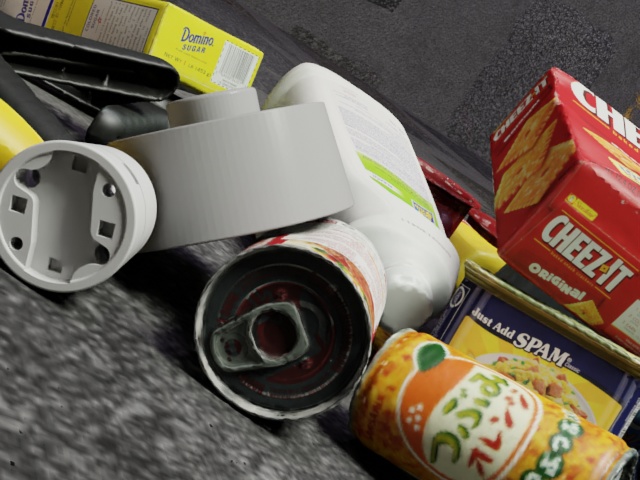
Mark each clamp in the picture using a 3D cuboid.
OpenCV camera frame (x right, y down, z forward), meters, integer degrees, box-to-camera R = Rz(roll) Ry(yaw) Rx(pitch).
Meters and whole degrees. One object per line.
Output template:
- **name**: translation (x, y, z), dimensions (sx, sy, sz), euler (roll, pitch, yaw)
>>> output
- **clamp**: translation (-0.119, -0.085, 0.676), dimensions (0.120, 0.039, 0.171), euler (45, 15, 24)
- **clamp**: translation (-0.173, -0.101, 0.540), dimensions (0.210, 0.036, 0.164), euler (31, 26, -1)

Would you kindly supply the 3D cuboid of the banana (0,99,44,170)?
- **banana**: translation (-0.187, -0.064, 0.409), dimensions (0.197, 0.037, 0.070), euler (21, 34, -46)

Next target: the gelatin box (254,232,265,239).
- **gelatin box**: translation (-0.004, 0.001, 0.665), dimensions (0.073, 0.030, 0.089), euler (31, 12, -18)

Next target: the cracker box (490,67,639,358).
- **cracker box**: translation (0.180, -0.006, 0.603), dimensions (0.164, 0.072, 0.213), euler (37, 22, -7)

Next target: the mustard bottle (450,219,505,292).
- **mustard bottle**: translation (0.107, 0.007, 0.885), dimensions (0.096, 0.058, 0.192), euler (39, 7, -29)

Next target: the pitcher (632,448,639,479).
- **pitcher**: translation (0.308, 0.165, 0.616), dimensions (0.242, 0.149, 0.145), euler (34, -7, -22)

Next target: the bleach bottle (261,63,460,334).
- **bleach bottle**: translation (0.021, -0.023, 0.611), dimensions (0.102, 0.068, 0.251), euler (30, 18, -18)

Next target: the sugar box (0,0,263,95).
- **sugar box**: translation (-0.132, -0.138, 0.720), dimensions (0.176, 0.048, 0.093), euler (24, 3, 39)

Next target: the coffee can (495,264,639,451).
- **coffee can**: translation (0.178, 0.077, 0.685), dimensions (0.140, 0.103, 0.103), euler (27, 13, -32)

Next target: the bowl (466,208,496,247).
- **bowl**: translation (0.189, 0.036, 1.009), dimensions (0.162, 0.055, 0.162), euler (33, 12, -8)

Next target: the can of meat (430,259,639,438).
- **can of meat**: translation (0.092, 0.070, 0.492), dimensions (0.102, 0.084, 0.057), euler (30, 4, 10)

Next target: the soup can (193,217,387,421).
- **soup can**: translation (-0.008, 0.028, 0.447), dimensions (0.068, 0.068, 0.102), euler (35, 11, 1)

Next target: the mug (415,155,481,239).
- **mug**: translation (0.062, -0.014, 0.780), dimensions (0.093, 0.081, 0.117), euler (28, 13, -28)
